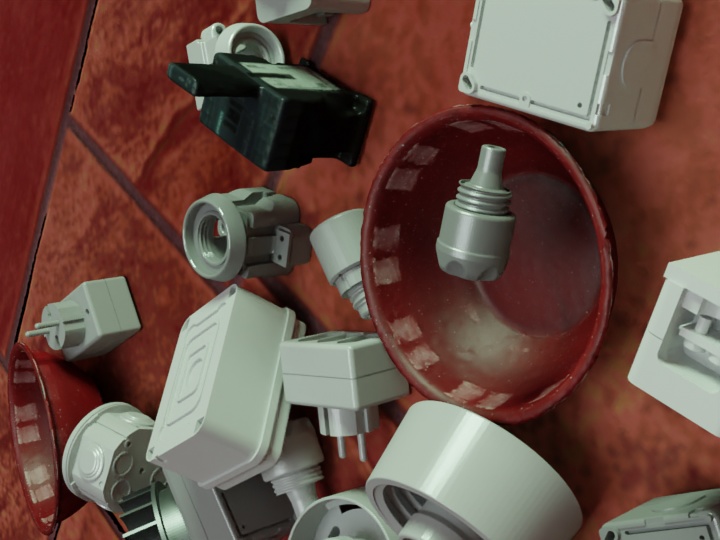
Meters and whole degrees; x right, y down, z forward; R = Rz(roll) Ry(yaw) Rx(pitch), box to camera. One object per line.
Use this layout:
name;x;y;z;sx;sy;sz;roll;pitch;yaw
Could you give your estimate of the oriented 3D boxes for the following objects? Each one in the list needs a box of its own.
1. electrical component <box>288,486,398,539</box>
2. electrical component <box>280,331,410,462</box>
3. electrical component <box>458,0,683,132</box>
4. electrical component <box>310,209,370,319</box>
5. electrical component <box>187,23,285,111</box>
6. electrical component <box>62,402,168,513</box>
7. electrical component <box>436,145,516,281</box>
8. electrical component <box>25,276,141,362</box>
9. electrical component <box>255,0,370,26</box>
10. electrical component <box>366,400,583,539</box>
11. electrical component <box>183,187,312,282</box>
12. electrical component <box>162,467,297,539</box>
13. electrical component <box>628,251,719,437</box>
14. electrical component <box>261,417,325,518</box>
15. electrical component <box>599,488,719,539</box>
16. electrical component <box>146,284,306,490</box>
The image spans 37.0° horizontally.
electrical component;0.003;0.186;0.674;0.099;0.064;0.099;-5;82;39
electrical component;-0.008;0.079;0.660;0.066;0.047;0.076;-1;96;46
electrical component;0.095;-0.107;0.509;0.096;0.061;0.061;26;115;41
electrical component;0.000;0.000;0.643;0.040;0.040;0.078;-39;69;43
electrical component;-0.081;-0.132;0.700;0.055;0.048;0.066;-10;90;54
electrical component;-0.185;0.147;0.833;0.051;0.080;0.080;18;110;37
electrical component;0.057;-0.027;0.502;0.035;0.035;0.061;25;111;41
electrical component;-0.229;0.043;0.861;0.066;0.077;0.047;-32;74;44
electrical component;-0.035;-0.194;0.634;0.050;0.056;0.089;-3;95;46
electrical component;0.053;0.126;0.557;0.108;0.060;0.108;31;154;18
electrical component;-0.079;-0.023;0.708;0.078;0.057;0.058;24;114;41
electrical component;-0.093;0.150;0.750;0.061;0.062;0.096;-43;66;41
electrical component;0.193;0.052;0.415;0.150;0.089;0.061;34;120;37
electrical component;-0.043;0.131;0.709;0.043;0.043;0.062;-29;78;45
electrical component;0.162;0.150;0.486;0.062;0.061;0.096;-23;81;46
electrical component;-0.085;0.077;0.696;0.078;0.057;0.113;-33;37;44
